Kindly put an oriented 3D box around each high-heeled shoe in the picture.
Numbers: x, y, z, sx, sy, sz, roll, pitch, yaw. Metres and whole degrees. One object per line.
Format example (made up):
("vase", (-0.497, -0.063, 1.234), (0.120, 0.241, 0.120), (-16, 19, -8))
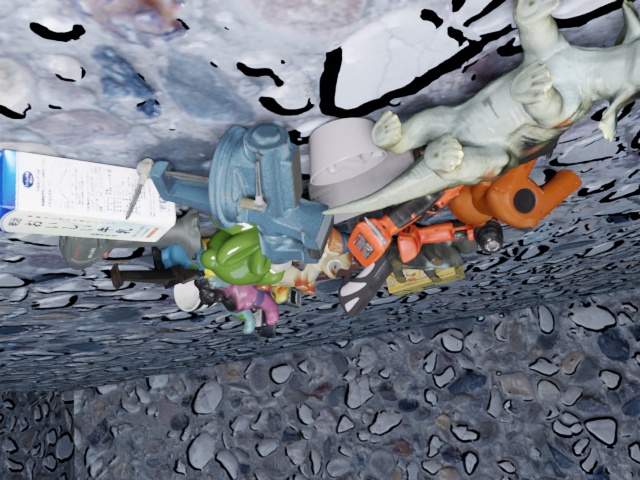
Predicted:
("high-heeled shoe", (0.152, 0.084, 1.198), (0.249, 0.145, 0.086), (-15, 162, 22))

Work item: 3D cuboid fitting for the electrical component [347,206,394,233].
("electrical component", (0.084, -0.042, 0.932), (0.075, 0.048, 0.119), (-19, 162, 26))

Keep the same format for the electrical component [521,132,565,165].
("electrical component", (0.240, -0.136, 0.695), (0.134, 0.058, 0.114), (-13, 160, 9))

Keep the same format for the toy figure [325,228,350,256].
("toy figure", (-0.002, -0.004, 0.949), (0.154, 0.064, 0.057), (16, 118, -21))

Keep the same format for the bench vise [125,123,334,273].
("bench vise", (-0.105, -0.052, 0.657), (0.241, 0.129, 0.223), (11, 151, 12))

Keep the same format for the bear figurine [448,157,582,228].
("bear figurine", (0.284, -0.077, 0.846), (0.132, 0.120, 0.196), (-51, -170, -1))

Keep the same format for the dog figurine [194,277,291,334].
("dog figurine", (-0.171, 0.082, 1.120), (0.109, 0.191, 0.219), (-18, 126, 34))

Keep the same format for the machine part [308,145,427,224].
("machine part", (0.071, -0.082, 0.748), (0.243, 0.079, 0.079), (-19, 160, 33))

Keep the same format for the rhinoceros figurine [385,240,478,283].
("rhinoceros figurine", (0.231, 0.027, 1.115), (0.190, 0.112, 0.073), (-9, 133, 15))

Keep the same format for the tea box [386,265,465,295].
("tea box", (0.238, 0.061, 1.248), (0.170, 0.098, 0.068), (-18, 160, 32))

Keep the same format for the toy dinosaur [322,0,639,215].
("toy dinosaur", (0.195, -0.121, 0.570), (0.192, 0.131, 0.405), (13, 149, -42))

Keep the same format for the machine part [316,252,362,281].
("machine part", (0.004, 0.046, 1.153), (0.179, 0.056, 0.179), (-7, 164, -2))

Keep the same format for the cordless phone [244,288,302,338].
("cordless phone", (-0.102, 0.176, 1.351), (0.089, 0.146, 0.184), (-9, 162, 28))

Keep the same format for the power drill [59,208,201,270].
("power drill", (-0.293, -0.002, 0.835), (0.207, 0.086, 0.232), (4, 160, -18))

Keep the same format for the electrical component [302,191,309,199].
("electrical component", (-0.001, -0.051, 0.870), (0.078, 0.045, 0.102), (28, 147, -15))

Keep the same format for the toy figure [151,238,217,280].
("toy figure", (-0.207, 0.032, 0.966), (0.180, 0.082, 0.089), (-7, 174, -20))

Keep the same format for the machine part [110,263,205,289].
("machine part", (-0.260, 0.058, 0.851), (0.139, 0.039, 0.084), (4, 172, -42))

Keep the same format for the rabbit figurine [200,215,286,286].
("rabbit figurine", (-0.098, -0.008, 0.824), (0.170, 0.121, 0.159), (-30, 156, 38))

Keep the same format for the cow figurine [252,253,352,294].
("cow figurine", (-0.033, 0.037, 1.035), (0.195, 0.127, 0.085), (0, 165, 19))
